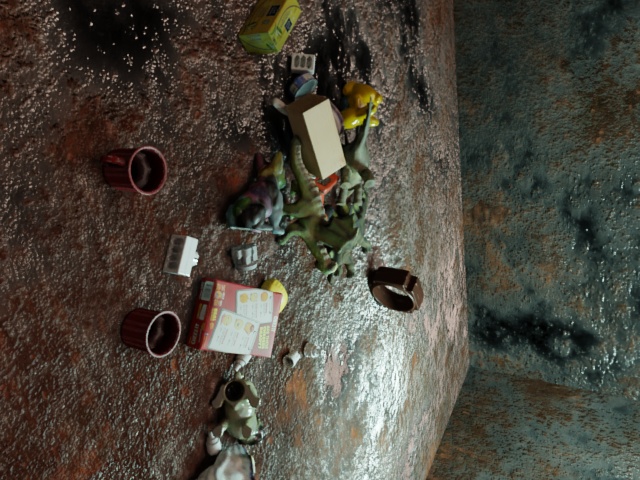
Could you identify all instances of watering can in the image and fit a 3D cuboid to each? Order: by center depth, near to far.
[{"bbox_3d":[-0.026,-0.338,1.520,0.104,0.229,0.340,7,-33,29],"label":"watering can"}]

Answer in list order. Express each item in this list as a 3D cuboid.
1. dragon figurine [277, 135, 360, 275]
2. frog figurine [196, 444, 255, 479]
[{"bbox_3d":[0.004,-0.073,1.441,0.244,0.401,0.124,19,34,21],"label":"dragon figurine"},{"bbox_3d":[-0.246,0.584,1.275,0.160,0.134,0.125,-7,39,-22],"label":"frog figurine"}]
